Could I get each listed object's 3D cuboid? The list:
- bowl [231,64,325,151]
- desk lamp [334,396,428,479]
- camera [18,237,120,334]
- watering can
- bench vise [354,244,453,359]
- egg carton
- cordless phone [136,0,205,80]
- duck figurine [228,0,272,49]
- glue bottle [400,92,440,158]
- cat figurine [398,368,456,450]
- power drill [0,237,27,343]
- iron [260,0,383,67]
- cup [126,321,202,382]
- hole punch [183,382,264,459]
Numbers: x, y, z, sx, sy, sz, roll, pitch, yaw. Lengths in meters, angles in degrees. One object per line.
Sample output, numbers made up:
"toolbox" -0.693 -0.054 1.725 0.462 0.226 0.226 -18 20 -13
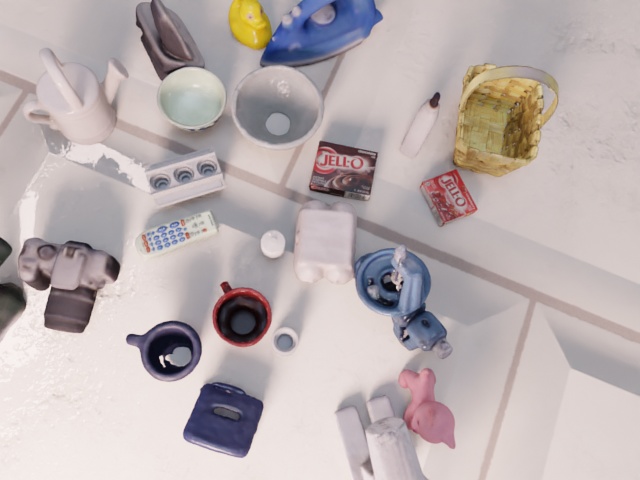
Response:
"bowl" -0.077 -0.228 1.046 0.167 0.074 0.167 2 73 -5
"desk lamp" 0.100 0.335 0.825 0.118 0.213 0.203 -16 76 -10
"camera" -0.409 0.073 0.909 0.143 0.101 0.137 9 73 -3
"watering can" -0.409 -0.250 0.956 0.101 0.194 0.173 39 74 7
"bench vise" 0.148 0.083 0.901 0.207 0.219 0.121 36 73 5
"egg carton" 0.009 0.004 0.989 0.107 0.069 0.150 4 73 -5
"cordless phone" -0.275 -0.385 1.014 0.094 0.185 0.147 -29 78 -13
"duck figurine" -0.134 -0.429 1.093 0.077 0.086 0.104 -34 79 -14
"glue bottle" 0.186 -0.214 1.017 0.037 0.173 0.078 25 73 2
"cat figurine" 0.172 0.264 0.904 0.067 0.117 0.128 -4 74 -7
"power drill" -0.524 0.099 0.833 0.075 0.208 0.230 29 73 4
"iron" -0.002 -0.422 1.076 0.258 0.141 0.118 -32 79 -14
"cup" -0.240 0.175 0.900 0.118 0.095 0.092 15 73 -1
"hole punch" -0.148 0.275 0.882 0.108 0.091 0.101 17 73 0
